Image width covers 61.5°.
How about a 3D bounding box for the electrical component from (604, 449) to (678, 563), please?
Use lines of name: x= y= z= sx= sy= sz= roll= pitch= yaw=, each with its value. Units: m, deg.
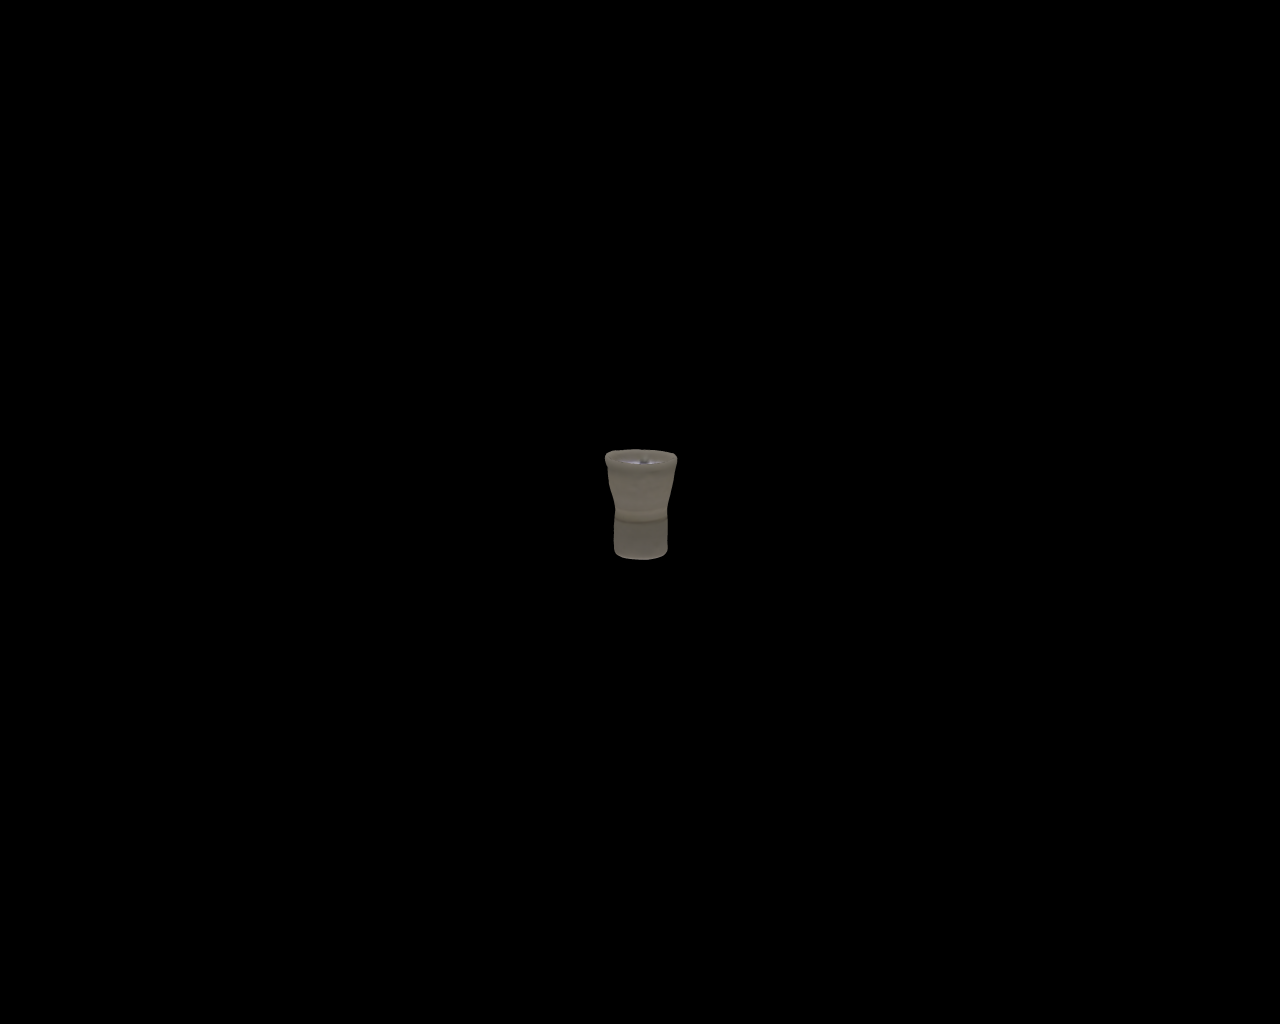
electrical component: x=0.001 y=-0.003 z=0.650 sx=0.044 sy=0.065 sz=0.044 roll=0 pitch=14 yaw=0
